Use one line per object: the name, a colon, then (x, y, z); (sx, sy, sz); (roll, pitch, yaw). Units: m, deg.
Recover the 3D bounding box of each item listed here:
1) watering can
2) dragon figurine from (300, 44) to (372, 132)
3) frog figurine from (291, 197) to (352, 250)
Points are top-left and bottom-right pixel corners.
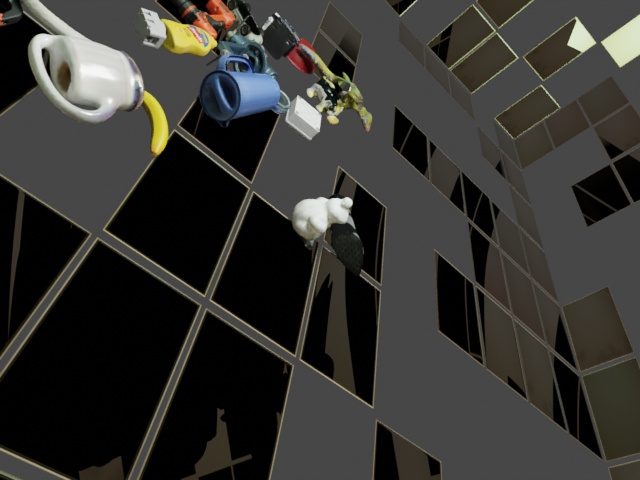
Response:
watering can: (-0.506, -0.389, 1.094); (0.102, 0.352, 0.225); (-35, -19, 33)
dragon figurine: (0.079, -0.592, 1.990); (0.121, 0.247, 0.408); (-31, -81, 23)
frog figurine: (0.004, -0.069, 1.368); (0.122, 0.140, 0.157); (45, -56, -11)
